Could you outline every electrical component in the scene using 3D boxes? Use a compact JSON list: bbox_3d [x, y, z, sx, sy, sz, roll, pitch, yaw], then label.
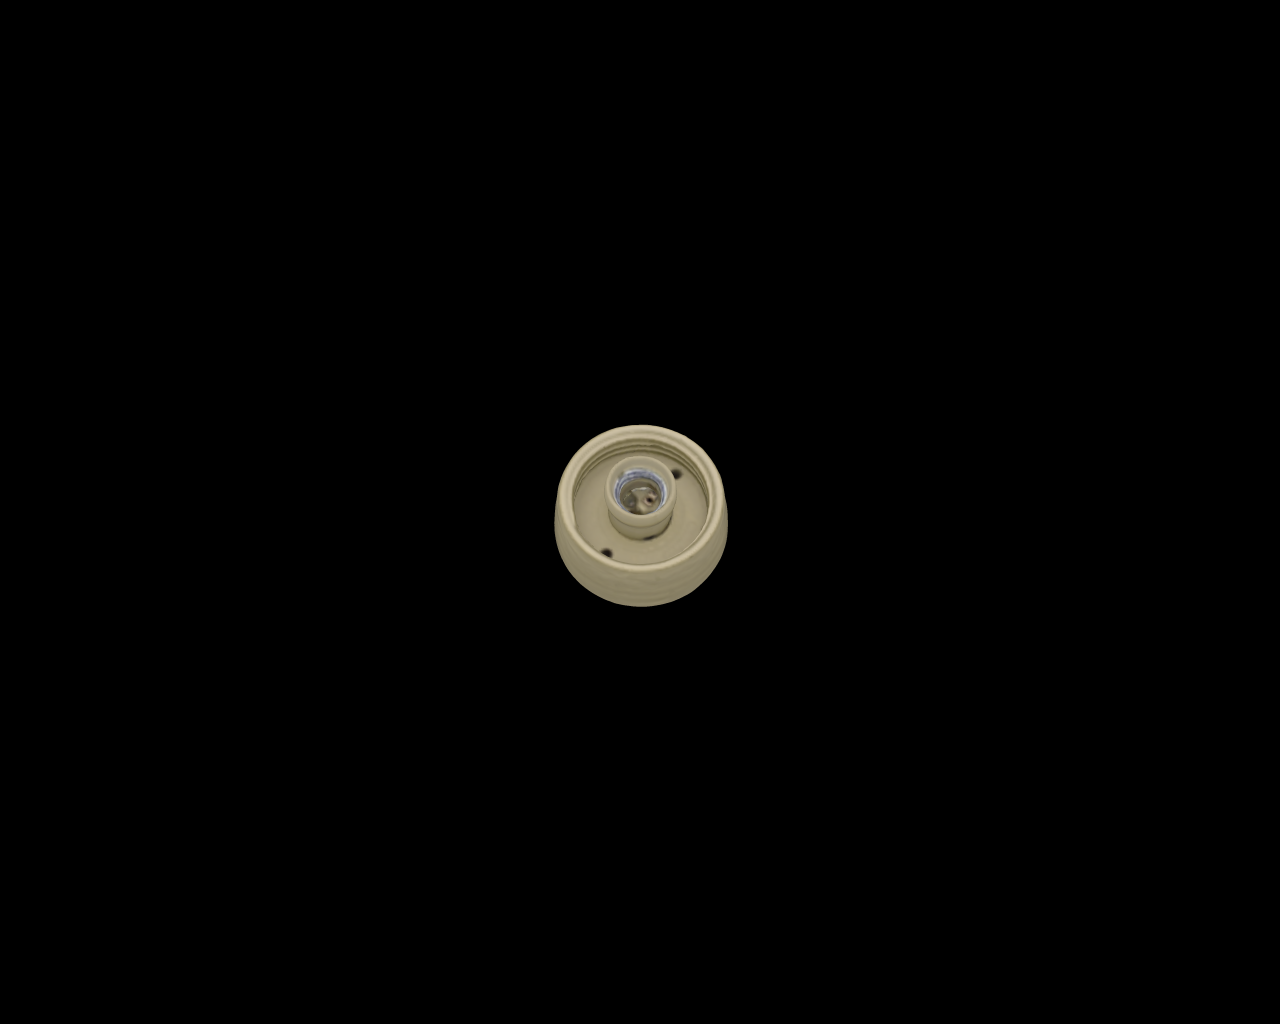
[{"bbox_3d":[0.001,-0.003,0.650,0.108,0.108,0.060,0,-25,0],"label":"electrical component"}]
